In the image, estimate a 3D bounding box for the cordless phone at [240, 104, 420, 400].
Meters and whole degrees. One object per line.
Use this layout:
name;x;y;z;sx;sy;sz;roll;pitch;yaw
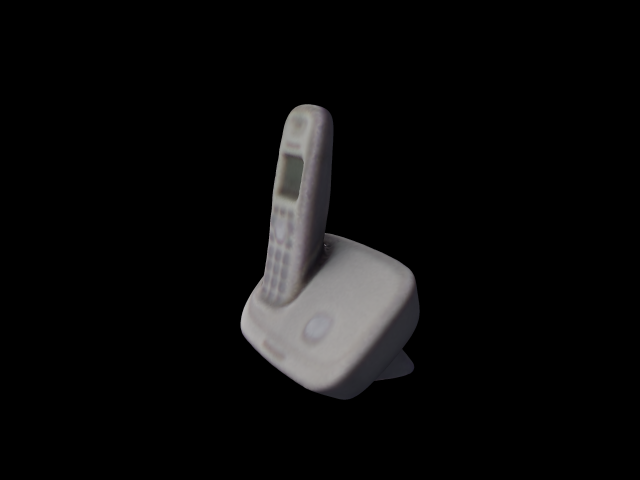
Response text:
cordless phone;0.004;0.001;0.400;0.094;0.185;0.147;-10;18;-33
